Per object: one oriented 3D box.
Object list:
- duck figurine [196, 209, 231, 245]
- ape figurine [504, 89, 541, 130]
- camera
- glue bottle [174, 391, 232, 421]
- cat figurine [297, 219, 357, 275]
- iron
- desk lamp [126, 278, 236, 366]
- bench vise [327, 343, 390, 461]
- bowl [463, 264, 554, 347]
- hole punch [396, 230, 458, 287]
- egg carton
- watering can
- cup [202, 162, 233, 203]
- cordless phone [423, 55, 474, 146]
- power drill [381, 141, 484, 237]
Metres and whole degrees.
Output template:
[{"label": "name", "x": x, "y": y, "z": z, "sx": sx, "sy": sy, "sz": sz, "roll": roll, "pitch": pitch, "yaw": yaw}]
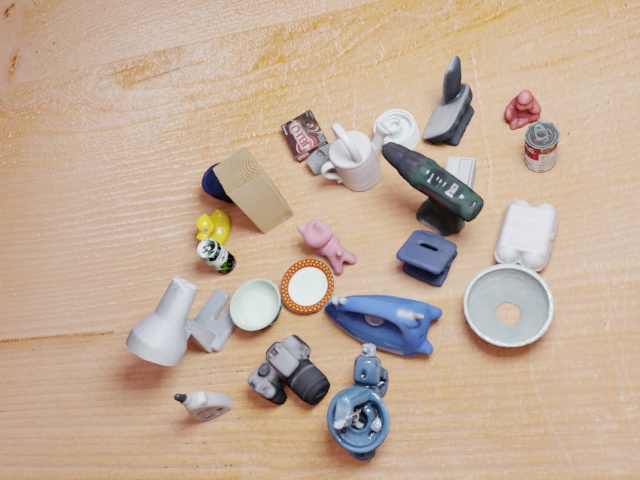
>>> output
[{"label": "duck figurine", "x": -0.268, "y": -0.034, "z": 1.398, "sx": 0.077, "sy": 0.086, "sz": 0.104, "roll": 13, "pitch": 72, "yaw": 23}, {"label": "ape figurine", "x": 0.452, "y": -0.298, "z": 1.273, "sx": 0.077, "sy": 0.092, "sz": 0.076, "roll": 18, "pitch": 74, "yaw": 25}, {"label": "camera", "x": -0.058, "y": 0.284, "z": 1.178, "sx": 0.136, "sy": 0.101, "sz": 0.143, "roll": 38, "pitch": 83, "yaw": 28}, {"label": "glue bottle", "x": -0.250, "y": 0.335, "z": 1.178, "sx": 0.078, "sy": 0.173, "sz": 0.037, "roll": -26, "pitch": 61, "yaw": 6}, {"label": "cat figurine", "x": 0.012, "y": 0.005, "z": 1.270, "sx": 0.067, "sy": 0.118, "sz": 0.127, "roll": -44, "pitch": 61, "yaw": -4}, {"label": "iron", "x": 0.107, "y": 0.150, "z": 1.159, "sx": 0.257, "sy": 0.142, "sz": 0.119, "roll": 9, "pitch": 70, "yaw": 22}, {"label": "desk lamp", "x": -0.291, "y": 0.178, "z": 1.238, "sx": 0.117, "sy": 0.214, "sz": 0.203, "roll": 27, "pitch": 78, "yaw": 27}, {"label": "bench vise", "x": 0.061, "y": 0.294, "z": 1.065, "sx": 0.121, "sy": 0.220, "sz": 0.207, "roll": -14, "pitch": 63, "yaw": 12}, {"label": "bowl", "x": 0.367, "y": 0.135, "z": 1.118, "sx": 0.167, "sy": 0.075, "sz": 0.167, "roll": -7, "pitch": 65, "yaw": 16}, {"label": "hole punch", "x": 0.224, "y": 0.028, "z": 1.204, "sx": 0.108, "sy": 0.091, "sz": 0.101, "roll": 22, "pitch": 75, "yaw": 26}, {"label": "egg carton", "x": 0.421, "y": -0.010, "z": 1.167, "sx": 0.107, "sy": 0.069, "sz": 0.150, "roll": 12, "pitch": 71, "yaw": 23}, {"label": "watering can", "x": 0.077, "y": -0.204, "z": 1.297, "sx": 0.100, "sy": 0.194, "sz": 0.173, "roll": 34, "pitch": 81, "yaw": 28}, {"label": "cup", "x": -0.221, "y": -0.137, "z": 1.423, "sx": 0.117, "sy": 0.095, "sz": 0.091, "roll": -14, "pitch": 63, "yaw": 12}, {"label": "cordless phone", "x": 0.281, "y": -0.311, "z": 1.282, "sx": 0.094, "sy": 0.185, "sz": 0.148, "roll": 17, "pitch": 73, "yaw": 24}, {"label": "power drill", "x": 0.234, "y": -0.096, "z": 1.188, "sx": 0.229, "sy": 0.209, "sz": 0.076, "roll": 35, "pitch": 81, "yaw": 28}]
